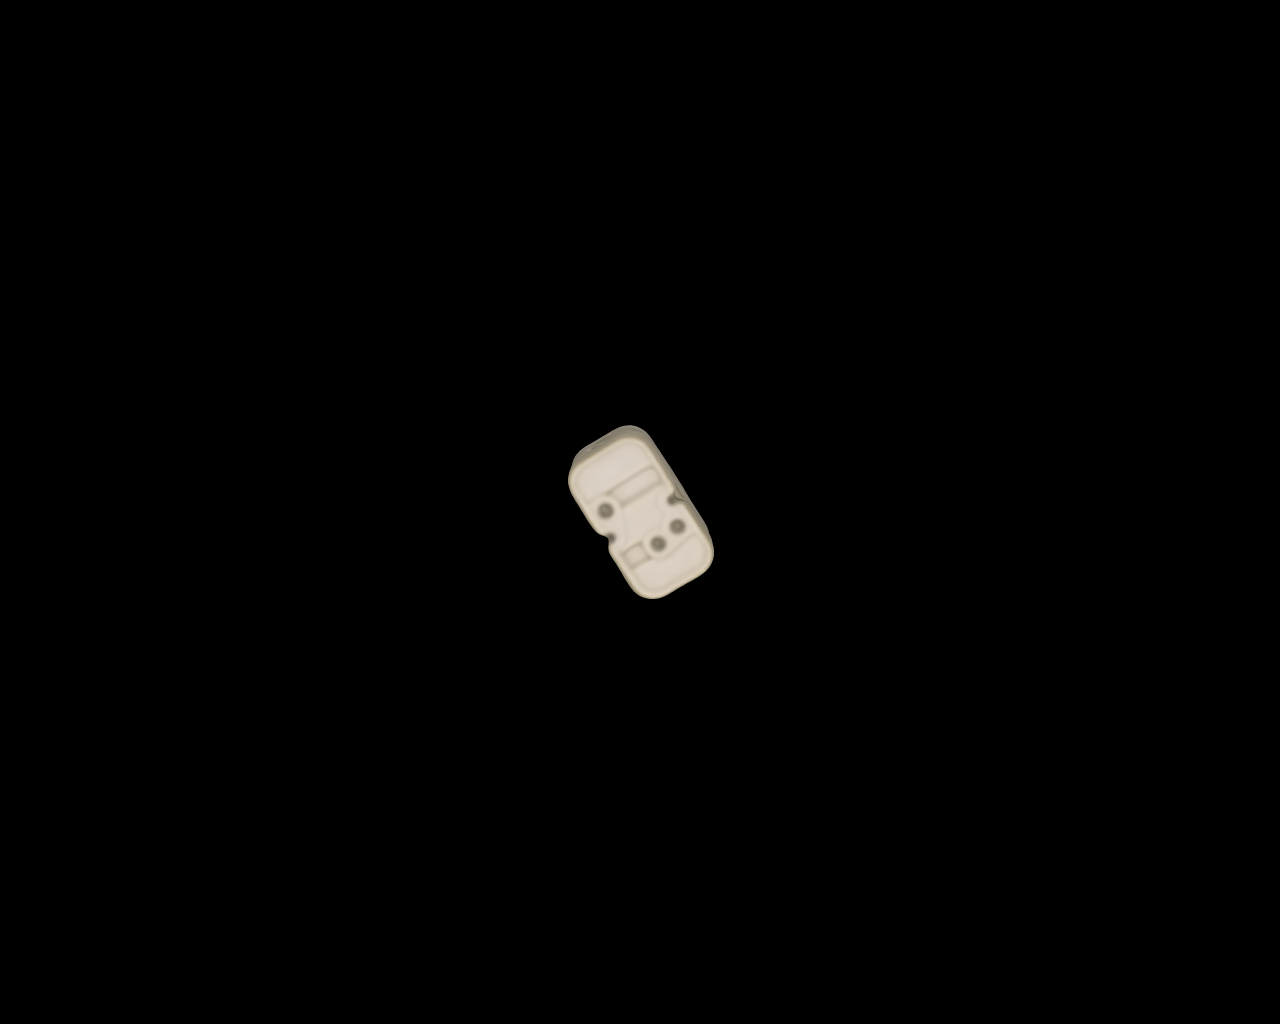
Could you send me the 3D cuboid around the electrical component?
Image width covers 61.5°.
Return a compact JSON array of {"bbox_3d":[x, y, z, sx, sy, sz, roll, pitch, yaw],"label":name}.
[{"bbox_3d":[0.001,-0.003,0.650,0.054,0.095,0.059,-31,11,7],"label":"electrical component"}]
